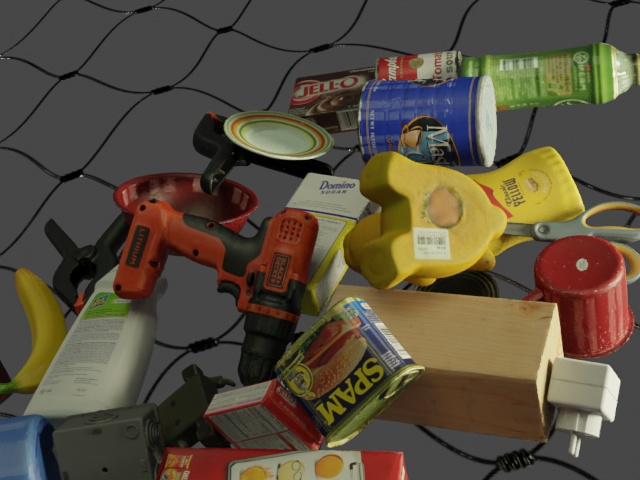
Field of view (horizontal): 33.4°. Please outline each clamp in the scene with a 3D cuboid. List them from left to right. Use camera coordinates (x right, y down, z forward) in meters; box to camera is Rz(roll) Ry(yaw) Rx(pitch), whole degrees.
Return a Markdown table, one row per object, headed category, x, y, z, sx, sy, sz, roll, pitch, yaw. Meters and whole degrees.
| category | x | y | z | sx | sy | sz | roll | pitch | yaw |
| --- | --- | --- | --- | --- | --- | --- | --- | --- | --- |
| clamp | -0.255 | 0.019 | 1.224 | 0.120 | 0.039 | 0.171 | -22 | 45 | 3 |
| clamp | -0.103 | -0.105 | 1.281 | 0.164 | 0.036 | 0.210 | -9 | 30 | -33 |

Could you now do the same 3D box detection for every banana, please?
| category | x | y | z | sx | sy | sz | roll | pitch | yaw |
| --- | --- | --- | --- | --- | --- | --- | --- | --- | --- |
| banana | -0.299 | 0.100 | 1.132 | 0.037 | 0.069 | 0.198 | -46 | 29 | 21 |

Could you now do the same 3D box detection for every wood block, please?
| category | x | y | z | sx | sy | sz | roll | pitch | yaw |
| --- | --- | --- | --- | --- | --- | --- | --- | --- | --- |
| wood block | 0.106 | 0.109 | 0.961 | 0.206 | 0.090 | 0.090 | 4 | 45 | 24 |

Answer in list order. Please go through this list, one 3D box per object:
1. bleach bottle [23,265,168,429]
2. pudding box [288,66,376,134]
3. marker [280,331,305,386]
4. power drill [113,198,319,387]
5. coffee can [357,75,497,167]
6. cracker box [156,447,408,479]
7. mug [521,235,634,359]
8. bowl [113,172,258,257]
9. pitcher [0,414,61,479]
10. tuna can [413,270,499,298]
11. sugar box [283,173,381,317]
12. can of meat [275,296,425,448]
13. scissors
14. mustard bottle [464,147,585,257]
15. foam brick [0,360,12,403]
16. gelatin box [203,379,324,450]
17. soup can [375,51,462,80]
| category | x | y | z | sx | sy | sz | roll | pitch | yaw |
| --- | --- | --- | --- | --- | --- | --- | --- | --- | --- |
| bleach bottle | -0.209 | 0.103 | 1.099 | 0.103 | 0.068 | 0.250 | -2 | 41 | 18 |
| pudding box | 0.020 | -0.174 | 1.342 | 0.113 | 0.039 | 0.090 | -5 | 42 | 14 |
| marker | -0.030 | 0.136 | 1.033 | 0.020 | 0.020 | 0.121 | -1 | 43 | 17 |
| power drill | -0.106 | 0.044 | 1.063 | 0.188 | 0.057 | 0.184 | 14 | 80 | 11 |
| coffee can | 0.123 | -0.133 | 1.215 | 0.140 | 0.103 | 0.102 | 0 | 44 | 19 |
| cracker box | -0.040 | 0.256 | 0.867 | 0.214 | 0.072 | 0.164 | -2 | 44 | 15 |
| mug | 0.231 | 0.054 | 0.989 | 0.117 | 0.081 | 0.093 | -22 | 41 | -6 |
| bowl | -0.151 | -0.024 | 1.198 | 0.162 | 0.055 | 0.162 | 4 | 22 | -2 |
| pitcher | -0.355 | 0.241 | 0.954 | 0.243 | 0.149 | 0.145 | -12 | 6 | 1 |
| tuna can | 0.134 | 0.065 | 1.046 | 0.086 | 0.034 | 0.086 | -10 | 42 | 8 |
| sugar box | -0.007 | 0.002 | 1.155 | 0.093 | 0.048 | 0.176 | 10 | 45 | 27 |
| can of meat | 0.022 | 0.110 | 0.900 | 0.102 | 0.057 | 0.084 | -45 | 69 | 16 |
| scissors | 0.231 | 0.008 | 1.056 | 0.202 | 0.016 | 0.096 | -9 | 66 | 3 |
| mustard bottle | 0.170 | -0.027 | 1.114 | 0.191 | 0.058 | 0.096 | -18 | 61 | 0 |
| foam brick | -0.367 | 0.153 | 1.103 | 0.053 | 0.051 | 0.078 | 23 | 54 | 38 |
| gelatin box | -0.048 | 0.162 | 0.946 | 0.089 | 0.073 | 0.030 | -22 | 30 | 43 |
| soup can | 0.123 | -0.194 | 1.310 | 0.102 | 0.068 | 0.068 | -3 | 43 | 14 |
